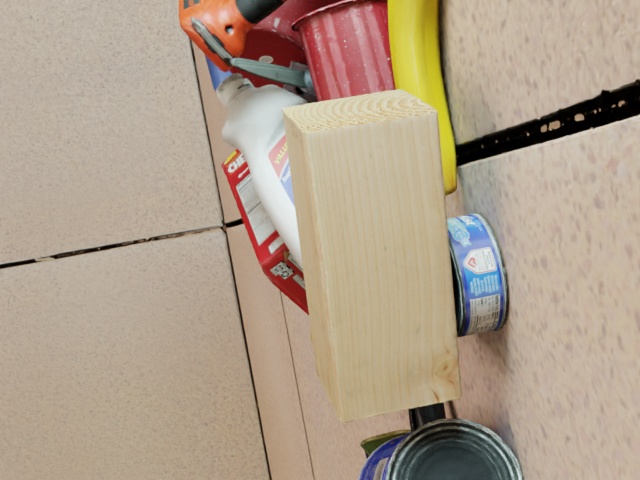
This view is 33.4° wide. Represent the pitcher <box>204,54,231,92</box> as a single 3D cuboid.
[{"bbox_3d":[-0.112,-0.306,1.363,0.145,0.149,0.243,-126,24,-64],"label":"pitcher"}]

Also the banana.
[{"bbox_3d":[0.073,-0.130,0.759,0.070,0.037,0.198,-118,20,-61],"label":"banana"}]

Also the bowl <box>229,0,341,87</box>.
[{"bbox_3d":[-0.042,-0.185,0.989,0.162,0.162,0.055,96,-170,-60],"label":"bowl"}]

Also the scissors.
[{"bbox_3d":[-0.001,-0.147,0.886,0.201,0.016,0.096,26,-117,-48],"label":"scissors"}]

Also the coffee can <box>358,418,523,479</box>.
[{"bbox_3d":[0.088,0.196,0.824,0.140,0.102,0.103,113,145,-73],"label":"coffee can"}]

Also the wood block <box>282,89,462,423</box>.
[{"bbox_3d":[0.036,0.009,0.745,0.090,0.090,0.206,-124,25,-69],"label":"wood block"}]

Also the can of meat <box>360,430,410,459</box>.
[{"bbox_3d":[0.082,0.242,1.054,0.102,0.057,0.084,-175,72,-81],"label":"can of meat"}]

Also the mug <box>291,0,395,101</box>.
[{"bbox_3d":[0.034,-0.142,0.850,0.117,0.093,0.081,-19,-86,-77],"label":"mug"}]

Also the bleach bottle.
[{"bbox_3d":[-0.008,-0.037,0.884,0.251,0.102,0.068,50,165,17],"label":"bleach bottle"}]

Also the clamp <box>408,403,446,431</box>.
[{"bbox_3d":[0.099,0.195,0.958,0.120,0.039,0.171,126,140,-76],"label":"clamp"}]

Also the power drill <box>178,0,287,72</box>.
[{"bbox_3d":[-0.030,-0.229,0.858,0.057,0.188,0.184,45,-166,-23],"label":"power drill"}]

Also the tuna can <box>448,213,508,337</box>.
[{"bbox_3d":[0.103,0.026,0.760,0.086,0.033,0.086,170,90,-81],"label":"tuna can"}]

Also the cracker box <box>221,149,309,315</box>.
[{"bbox_3d":[-0.007,0.001,1.047,0.164,0.072,0.214,44,-170,-31],"label":"cracker box"}]

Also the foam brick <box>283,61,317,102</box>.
[{"bbox_3d":[0.000,-0.117,0.969,0.051,0.078,0.053,116,170,-62],"label":"foam brick"}]
